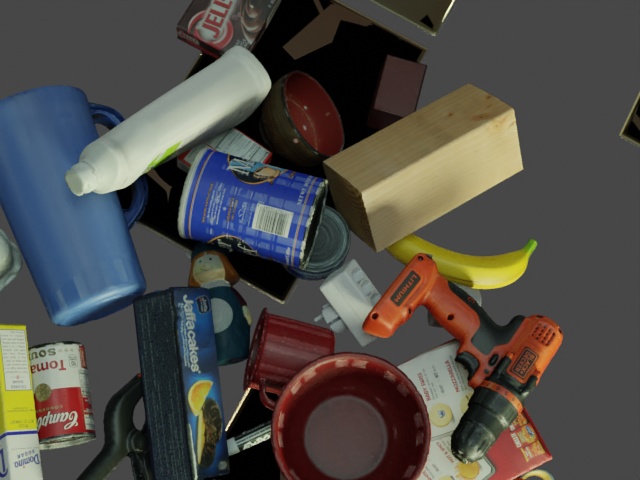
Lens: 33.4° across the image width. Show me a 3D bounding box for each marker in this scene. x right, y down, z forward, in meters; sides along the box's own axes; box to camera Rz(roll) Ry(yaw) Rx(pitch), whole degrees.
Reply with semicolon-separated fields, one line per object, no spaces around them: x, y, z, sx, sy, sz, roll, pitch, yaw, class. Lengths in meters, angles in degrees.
-0.072;0.212;1.149;0.121;0.020;0.020;-25;78;-1;marker

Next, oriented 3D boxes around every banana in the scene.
0.157;0.022;1.242;0.197;0.037;0.069;8;49;-7;banana

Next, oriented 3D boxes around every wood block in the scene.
0.119;-0.086;1.223;0.206;0.091;0.090;-30;39;-15;wood block

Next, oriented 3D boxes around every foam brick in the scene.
0.092;-0.173;1.281;0.051;0.053;0.078;16;72;-2;foam brick

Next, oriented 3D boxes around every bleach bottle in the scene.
-0.165;-0.118;1.134;0.068;0.103;0.250;49;49;3;bleach bottle

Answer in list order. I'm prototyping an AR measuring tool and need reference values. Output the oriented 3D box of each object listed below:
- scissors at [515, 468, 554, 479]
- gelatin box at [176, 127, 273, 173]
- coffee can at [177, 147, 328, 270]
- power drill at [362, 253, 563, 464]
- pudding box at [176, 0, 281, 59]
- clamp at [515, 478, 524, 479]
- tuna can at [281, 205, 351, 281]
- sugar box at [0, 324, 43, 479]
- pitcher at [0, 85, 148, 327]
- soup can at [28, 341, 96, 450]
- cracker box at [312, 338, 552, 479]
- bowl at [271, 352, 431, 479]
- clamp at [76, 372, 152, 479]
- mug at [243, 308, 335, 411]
0.188;0.310;1.166;0.201;0.016;0.096;-9;73;-10;scissors
-0.111;-0.093;1.243;0.089;0.030;0.073;34;70;4;gelatin box
-0.072;-0.034;1.160;0.140;0.103;0.102;15;72;6;coffee can
0.140;0.117;1.125;0.188;0.057;0.184;36;66;7;power drill
-0.109;-0.274;1.294;0.090;0.039;0.113;28;72;2;pudding box
0.214;0.362;1.131;0.164;0.036;0.210;-9;85;-10;clamp
-0.008;0.002;1.225;0.086;0.034;0.086;2;73;-7;tuna can
-0.335;0.183;1.097;0.048;0.094;0.176;10;63;-47;sugar box
-0.269;-0.038;1.162;0.149;0.145;0.243;-24;80;10;pitcher
-0.276;0.164;1.124;0.068;0.068;0.102;-8;74;-10;soup can
0.115;0.213;1.158;0.213;0.072;0.164;-24;76;-13;cracker box
0.029;0.198;1.087;0.162;0.055;0.162;1;72;-4;bowl
-0.204;0.216;1.111;0.120;0.039;0.171;24;60;-46;clamp
-0.033;0.136;1.147;0.081;0.093;0.117;15;43;-8;mug
